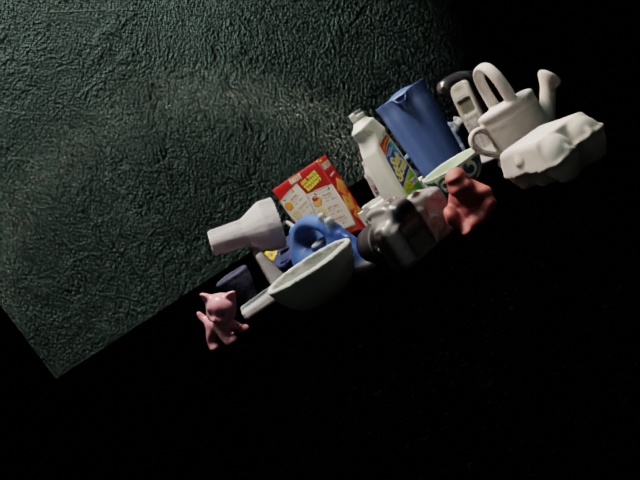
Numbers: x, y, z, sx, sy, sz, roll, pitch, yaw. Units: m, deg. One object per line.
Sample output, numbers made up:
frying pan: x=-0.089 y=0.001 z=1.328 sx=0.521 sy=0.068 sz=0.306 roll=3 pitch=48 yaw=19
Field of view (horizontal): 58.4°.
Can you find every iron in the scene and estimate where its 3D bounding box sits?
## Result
iron: x=0.010 y=0.004 z=1.109 sx=0.119 sy=0.141 sz=0.257 roll=-36 pitch=7 yaw=-24

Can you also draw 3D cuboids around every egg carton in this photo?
egg carton: x=0.327 y=-0.123 z=0.817 sx=0.107 sy=0.069 sz=0.150 roll=-35 pitch=7 yaw=-11

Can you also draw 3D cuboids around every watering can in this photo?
watering can: x=0.326 y=-0.218 z=0.971 sx=0.173 sy=0.194 sz=0.100 roll=-36 pitch=7 yaw=-19

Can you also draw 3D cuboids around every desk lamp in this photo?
desk lamp: x=-0.146 y=0.036 z=1.314 sx=0.203 sy=0.213 sz=0.118 roll=-34 pitch=7 yaw=-9

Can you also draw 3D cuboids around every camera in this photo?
camera: x=0.122 y=-0.020 z=0.919 sx=0.143 sy=0.101 sz=0.136 roll=-37 pitch=8 yaw=-30

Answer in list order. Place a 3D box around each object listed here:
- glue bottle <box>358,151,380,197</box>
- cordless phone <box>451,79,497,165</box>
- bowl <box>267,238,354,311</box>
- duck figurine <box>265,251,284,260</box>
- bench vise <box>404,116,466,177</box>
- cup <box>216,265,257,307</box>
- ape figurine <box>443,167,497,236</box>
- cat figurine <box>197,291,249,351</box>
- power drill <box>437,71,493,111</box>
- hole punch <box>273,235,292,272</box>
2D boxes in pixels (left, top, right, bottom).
glue bottle: x=0.148 y=-0.159 z=1.497 sx=0.037 sy=0.173 sz=0.078 roll=-36 pitch=7 yaw=-22
cordless phone: x=0.356 y=-0.261 z=1.181 sx=0.147 sy=0.185 sz=0.094 roll=-27 pitch=10 yaw=46
bowl: x=-0.003 y=0.071 z=0.975 sx=0.167 sy=0.075 sz=0.167 roll=-33 pitch=7 yaw=5
duck figurine: x=-0.121 y=0.063 z=1.569 sx=0.104 sy=0.086 sz=0.078 roll=-26 pitch=10 yaw=48
bench vise: x=0.290 y=-0.295 z=1.599 sx=0.207 sy=0.220 sz=0.121 roll=-34 pitch=7 yaw=-6
cup: x=-0.204 y=0.125 z=1.471 sx=0.092 sy=0.095 sz=0.117 roll=-34 pitch=7 yaw=-4
ape figurine: x=0.213 y=-0.064 z=0.841 sx=0.077 sy=0.092 sz=0.076 roll=-29 pitch=8 yaw=36
cat figurine: x=-0.207 y=0.154 z=1.167 sx=0.127 sy=0.118 sz=0.067 roll=-27 pitch=9 yaw=44
power drill: x=0.365 y=-0.299 z=1.317 sx=0.075 sy=0.208 sz=0.230 roll=-28 pitch=9 yaw=38
hole punch: x=-0.075 y=0.041 z=1.473 sx=0.108 sy=0.091 sz=0.101 roll=-26 pitch=10 yaw=47
